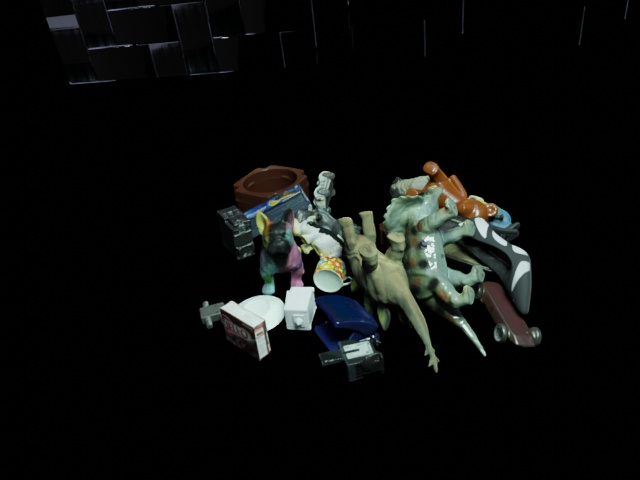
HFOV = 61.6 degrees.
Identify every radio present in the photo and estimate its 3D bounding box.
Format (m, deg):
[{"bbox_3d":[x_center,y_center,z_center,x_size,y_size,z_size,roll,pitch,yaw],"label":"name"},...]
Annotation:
[{"bbox_3d":[0.317,0.009,1.273,0.230,0.073,0.131,20,59,20],"label":"radio"}]

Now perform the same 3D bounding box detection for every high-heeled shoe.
[{"bbox_3d":[0.362,0.049,1.145,0.145,0.086,0.249,-1,48,9],"label":"high-heeled shoe"}]

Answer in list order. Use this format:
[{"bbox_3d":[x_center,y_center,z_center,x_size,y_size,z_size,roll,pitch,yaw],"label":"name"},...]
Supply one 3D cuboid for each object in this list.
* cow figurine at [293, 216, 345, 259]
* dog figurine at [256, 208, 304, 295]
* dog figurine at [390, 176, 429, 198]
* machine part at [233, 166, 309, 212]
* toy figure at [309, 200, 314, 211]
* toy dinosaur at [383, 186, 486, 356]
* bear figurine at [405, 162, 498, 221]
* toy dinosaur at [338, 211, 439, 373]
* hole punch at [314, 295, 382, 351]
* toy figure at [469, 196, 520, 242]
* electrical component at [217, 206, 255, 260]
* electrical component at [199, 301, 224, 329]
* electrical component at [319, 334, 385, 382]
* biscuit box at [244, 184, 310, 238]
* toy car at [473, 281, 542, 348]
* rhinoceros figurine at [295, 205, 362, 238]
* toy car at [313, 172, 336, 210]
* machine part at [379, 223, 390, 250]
[{"bbox_3d":[-0.003,-0.006,1.363,0.098,0.068,0.167,-36,73,-23],"label":"cow figurine"},{"bbox_3d":[-0.098,0.011,1.286,0.109,0.219,0.192,-5,33,-2],"label":"dog figurine"},{"bbox_3d":[0.310,-0.126,1.551,0.121,0.172,0.191,-58,19,-8],"label":"dog figurine"},{"bbox_3d":[-0.151,-0.151,1.679,0.202,0.087,0.201,11,36,30],"label":"machine part"},{"bbox_3d":[-0.040,-0.075,1.559,0.064,0.057,0.155,-6,32,-7],"label":"toy figure"},{"bbox_3d":[0.237,0.050,1.151,0.192,0.405,0.131,-19,-25,41],"label":"toy dinosaur"},{"bbox_3d":[0.334,-0.092,1.350,0.132,0.120,0.196,21,19,-48],"label":"bear figurine"},{"bbox_3d":[0.133,0.079,1.141,0.105,0.198,0.472,-14,31,-10],"label":"toy dinosaur"},{"bbox_3d":[0.054,0.167,1.129,0.116,0.092,0.142,-17,29,-21],"label":"hole punch"},{"bbox_3d":[0.431,-0.056,1.403,0.089,0.082,0.180,-12,36,-30],"label":"toy figure"},{"bbox_3d":[-0.234,-0.025,1.468,0.058,0.114,0.134,-20,34,-27],"label":"electrical component"},{"bbox_3d":[-0.246,0.169,1.248,0.063,0.021,0.094,-15,32,-12],"label":"electrical component"},{"bbox_3d":[0.061,0.235,1.052,0.119,0.047,0.075,-14,32,-10],"label":"electrical component"},{"bbox_3d":[-0.130,-0.080,1.522,0.203,0.062,0.059,-27,30,9],"label":"biscuit box"},{"bbox_3d":[0.379,0.155,1.107,0.089,0.053,0.202,9,31,-13],"label":"toy car"},{"bbox_3d":[0.018,-0.031,1.429,0.191,0.111,0.073,20,43,25],"label":"rhinoceros figurine"},{"bbox_3d":[0.013,-0.143,1.642,0.056,0.073,0.202,2,33,9],"label":"toy car"},{"bbox_3d":[0.242,-0.020,1.414,0.179,0.055,0.179,-6,33,4],"label":"machine part"}]
